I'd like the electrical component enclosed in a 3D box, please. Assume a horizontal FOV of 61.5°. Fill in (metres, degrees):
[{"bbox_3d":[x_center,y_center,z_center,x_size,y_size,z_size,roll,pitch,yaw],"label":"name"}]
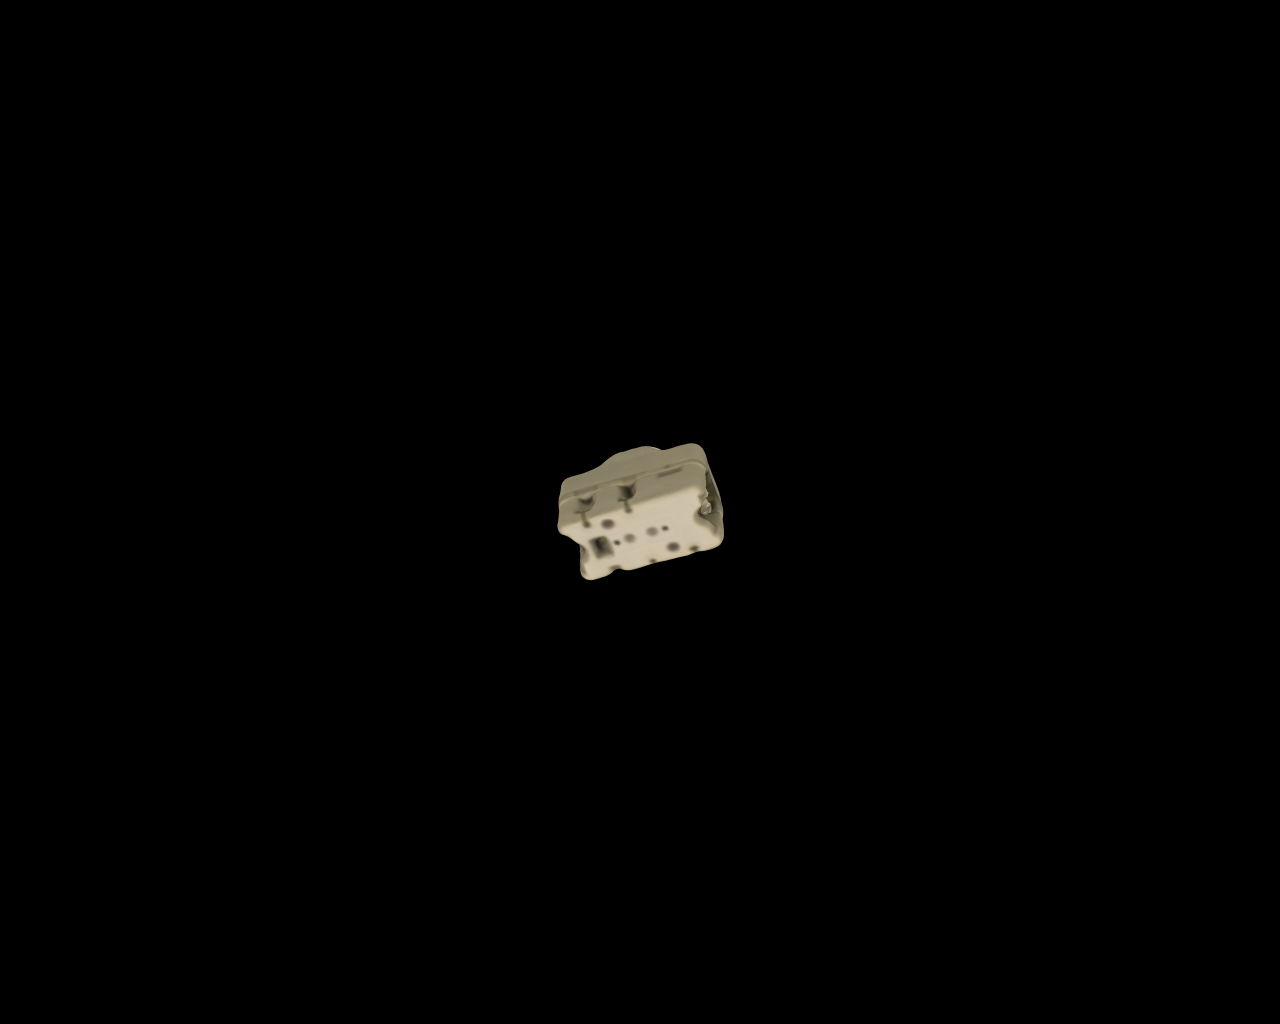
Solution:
[{"bbox_3d":[0.001,-0.003,0.650,0.089,0.050,0.056,-15,36,11],"label":"electrical component"}]
